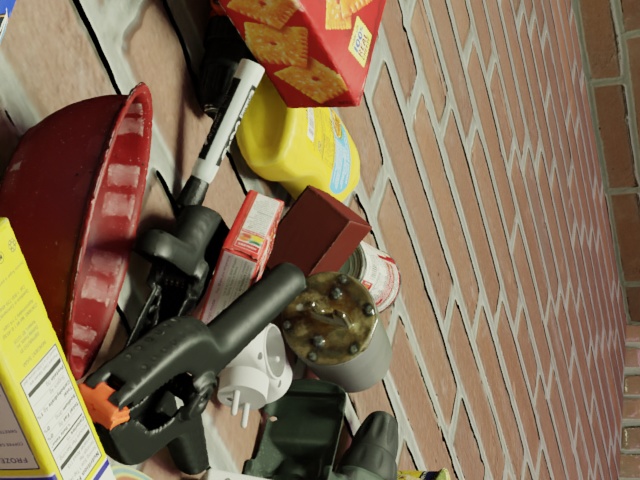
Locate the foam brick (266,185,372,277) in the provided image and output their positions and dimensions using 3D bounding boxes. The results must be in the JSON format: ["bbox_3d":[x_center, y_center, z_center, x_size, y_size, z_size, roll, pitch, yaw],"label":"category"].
[{"bbox_3d":[-0.006,0.001,0.888,0.078,0.051,0.053,-52,158,9],"label":"foam brick"}]

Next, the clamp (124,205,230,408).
[{"bbox_3d":[-0.098,0.034,0.704,0.171,0.039,0.120,-48,161,-73],"label":"clamp"}]

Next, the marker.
[{"bbox_3d":[-0.073,-0.073,0.770,0.121,0.020,0.020,-65,154,-3],"label":"marker"}]

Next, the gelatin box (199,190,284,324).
[{"bbox_3d":[-0.056,0.021,0.754,0.073,0.030,0.089,-70,180,-53],"label":"gelatin box"}]

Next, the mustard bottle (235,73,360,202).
[{"bbox_3d":[-0.009,-0.079,0.936,0.191,0.058,0.096,35,49,-63],"label":"mustard bottle"}]

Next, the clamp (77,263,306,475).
[{"bbox_3d":[-0.087,0.097,0.655,0.165,0.036,0.209,-65,162,15],"label":"clamp"}]

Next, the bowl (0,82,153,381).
[{"bbox_3d":[-0.135,-0.010,0.568,0.162,0.055,0.162,-169,-88,-88],"label":"bowl"}]

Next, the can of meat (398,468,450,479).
[{"bbox_3d":[0.078,0.267,1.060,0.102,0.084,0.057,-32,116,-66],"label":"can of meat"}]

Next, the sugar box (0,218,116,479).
[{"bbox_3d":[-0.158,0.078,0.493,0.048,0.093,0.176,-61,142,-53],"label":"sugar box"}]

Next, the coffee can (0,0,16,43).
[{"bbox_3d":[-0.186,-0.081,0.435,0.102,0.103,0.140,55,38,-52],"label":"coffee can"}]

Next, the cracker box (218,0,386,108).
[{"bbox_3d":[-0.015,-0.221,0.762,0.213,0.072,0.164,55,43,-54],"label":"cracker box"}]

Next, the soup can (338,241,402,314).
[{"bbox_3d":[0.029,0.032,0.999,0.102,0.069,0.068,27,61,-65],"label":"soup can"}]

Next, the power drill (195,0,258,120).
[{"bbox_3d":[-0.084,-0.204,0.773,0.187,0.057,0.184,49,49,-58],"label":"power drill"}]

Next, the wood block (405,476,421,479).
[{"bbox_3d":[0.092,0.330,0.972,0.090,0.091,0.206,-60,164,-57],"label":"wood block"}]
